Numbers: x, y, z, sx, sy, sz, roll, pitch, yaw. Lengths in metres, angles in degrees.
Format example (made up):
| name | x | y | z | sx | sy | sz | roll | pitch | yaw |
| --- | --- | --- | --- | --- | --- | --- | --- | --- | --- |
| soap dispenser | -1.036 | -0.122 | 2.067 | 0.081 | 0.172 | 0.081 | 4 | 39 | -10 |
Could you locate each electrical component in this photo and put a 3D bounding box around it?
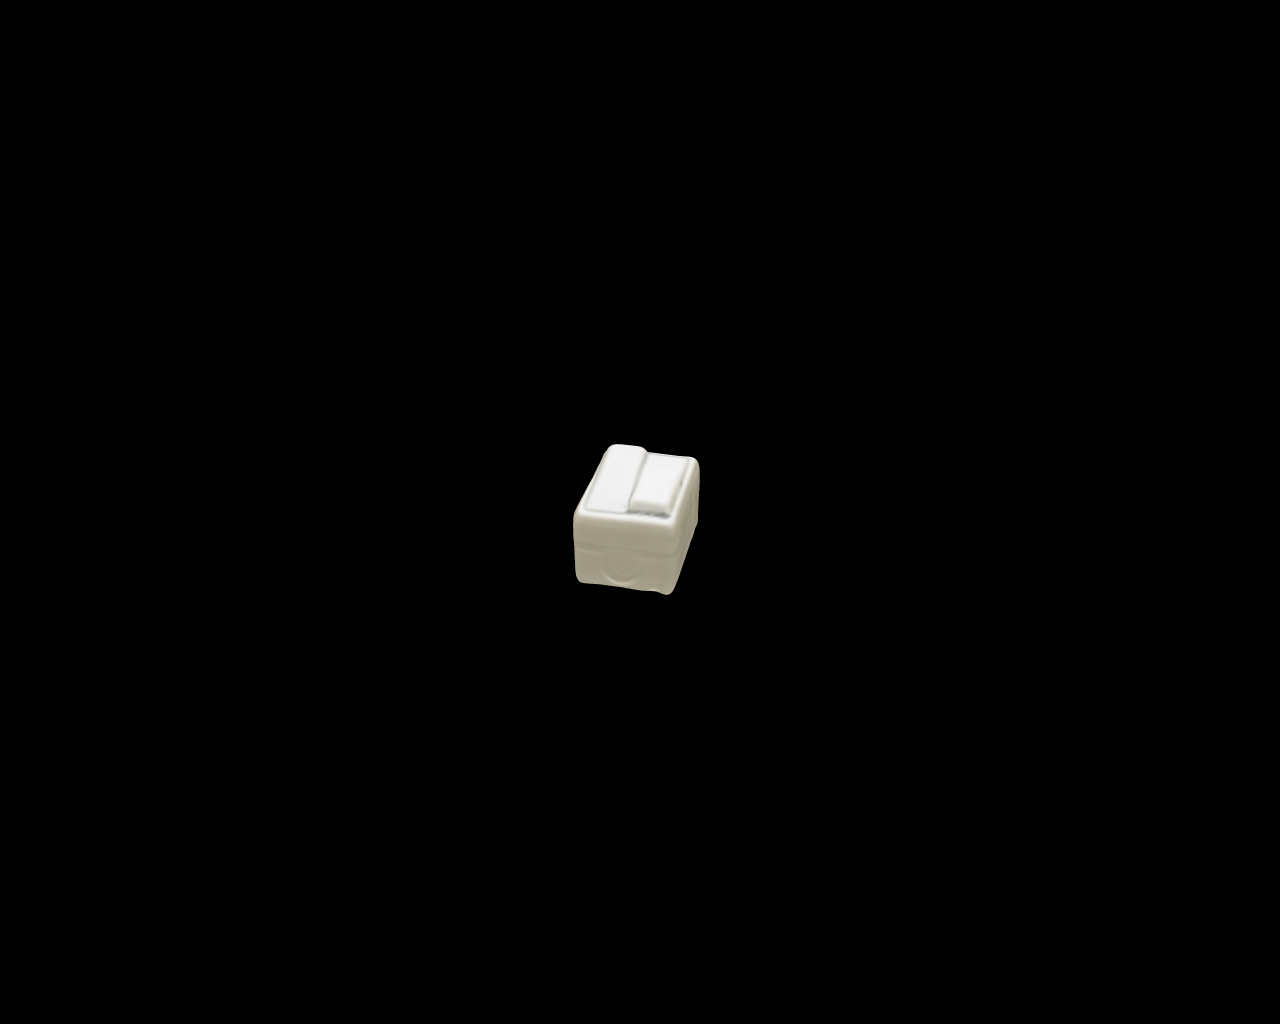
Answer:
| name | x | y | z | sx | sy | sz | roll | pitch | yaw |
| --- | --- | --- | --- | --- | --- | --- | --- | --- | --- |
| electrical component | 0.001 | -0.003 | 0.650 | 0.062 | 0.061 | 0.096 | 8 | 36 | 11 |
